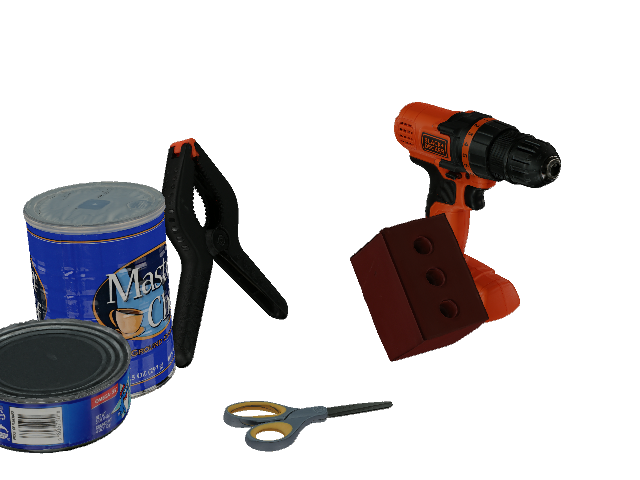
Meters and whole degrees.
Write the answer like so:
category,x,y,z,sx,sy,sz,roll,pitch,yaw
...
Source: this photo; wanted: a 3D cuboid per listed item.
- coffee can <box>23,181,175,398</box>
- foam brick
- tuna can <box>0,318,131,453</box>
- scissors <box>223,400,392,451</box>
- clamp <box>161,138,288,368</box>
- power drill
category,x,y,z,sx,sy,sz,roll,pitch,yaw
coffee can,-0.165,0.037,0.808,0.103,0.140,0.103,-1,21,0
foam brick,0.063,0.031,0.694,0.052,0.078,0.051,-14,-15,-30
tuna can,-0.143,0.075,0.563,0.086,0.034,0.086,2,23,-1
scissors,-0.006,0.204,1.190,0.201,0.016,0.096,3,23,-11
clamp,-0.101,0.005,1.037,0.036,0.210,0.164,-9,1,37
power drill,0.142,-0.024,0.967,0.057,0.188,0.185,-19,29,-30
